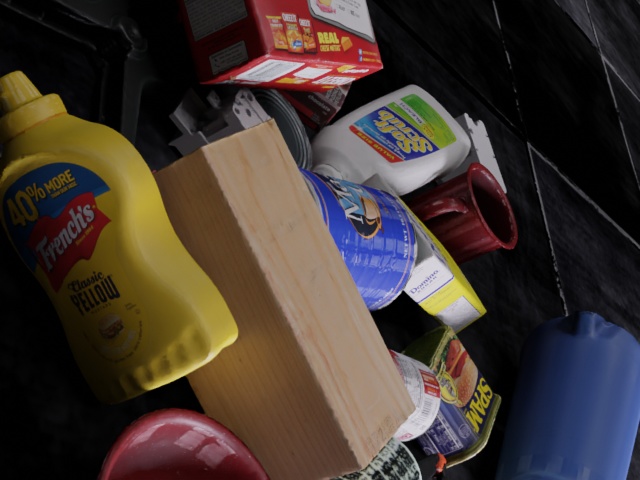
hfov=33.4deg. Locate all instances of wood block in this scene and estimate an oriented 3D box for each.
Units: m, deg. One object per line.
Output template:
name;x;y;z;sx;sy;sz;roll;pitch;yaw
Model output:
wood block;-0.036;0.042;0.661;0.206;0.091;0.090;64;32;-4

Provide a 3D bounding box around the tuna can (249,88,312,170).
tuna can;-0.046;-0.081;0.863;0.086;0.034;0.086;38;38;-39

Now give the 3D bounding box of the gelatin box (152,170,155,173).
gelatin box;-0.116;0.004;0.684;0.073;0.030;0.089;60;29;-9

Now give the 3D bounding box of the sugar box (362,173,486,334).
sugar box;0.085;0.016;0.928;0.093;0.048;0.176;58;6;28

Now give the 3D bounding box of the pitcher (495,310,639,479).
pitcher;0.240;0.198;1.030;0.149;0.145;0.242;45;36;-8

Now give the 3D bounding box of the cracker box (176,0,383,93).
cracker box;-0.045;-0.219;0.780;0.163;0.072;0.214;-10;84;-58

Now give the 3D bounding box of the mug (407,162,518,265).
mug;0.132;-0.020;1.055;0.117;0.082;0.093;6;62;-57

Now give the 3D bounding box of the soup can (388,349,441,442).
soup can;0.039;0.114;0.813;0.102;0.069;0.068;26;46;-49

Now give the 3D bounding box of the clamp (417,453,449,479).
clamp;0.069;0.222;0.807;0.120;0.039;0.171;53;25;-30

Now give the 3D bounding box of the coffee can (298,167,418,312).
coffee can;-0.005;0.001;0.793;0.140;0.103;0.103;11;59;-56

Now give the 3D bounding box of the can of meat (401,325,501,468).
can of meat;0.104;0.133;0.918;0.084;0.058;0.102;56;29;-9

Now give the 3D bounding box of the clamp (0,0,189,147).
clamp;-0.149;-0.141;0.737;0.164;0.036;0.209;56;28;-15

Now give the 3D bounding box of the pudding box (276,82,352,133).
pudding box;-0.016;-0.155;0.940;0.090;0.039;0.113;35;34;-11

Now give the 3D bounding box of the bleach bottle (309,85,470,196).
bleach bottle;0.056;-0.075;0.987;0.102;0.068;0.250;48;31;3

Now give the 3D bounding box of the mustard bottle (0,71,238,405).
mustard bottle;-0.129;-0.007;0.602;0.191;0.096;0.058;62;31;-4

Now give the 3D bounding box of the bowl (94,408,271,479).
bowl;-0.081;0.176;0.580;0.162;0.055;0.162;38;38;-39
